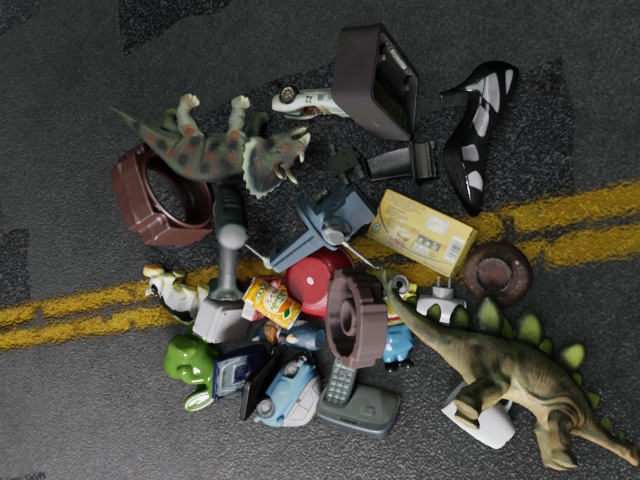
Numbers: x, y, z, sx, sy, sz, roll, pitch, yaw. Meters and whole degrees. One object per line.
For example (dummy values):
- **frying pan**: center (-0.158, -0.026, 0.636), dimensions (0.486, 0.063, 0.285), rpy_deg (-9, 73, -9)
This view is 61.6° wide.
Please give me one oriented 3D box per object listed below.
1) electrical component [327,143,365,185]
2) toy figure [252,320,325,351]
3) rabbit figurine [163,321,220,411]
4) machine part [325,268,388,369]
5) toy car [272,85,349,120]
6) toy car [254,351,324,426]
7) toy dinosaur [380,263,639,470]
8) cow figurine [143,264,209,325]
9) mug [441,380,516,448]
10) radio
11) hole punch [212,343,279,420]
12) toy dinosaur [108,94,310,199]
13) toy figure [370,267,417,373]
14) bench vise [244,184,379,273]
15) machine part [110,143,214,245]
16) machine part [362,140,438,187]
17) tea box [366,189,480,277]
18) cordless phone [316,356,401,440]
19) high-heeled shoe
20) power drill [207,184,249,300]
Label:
- **electrical component**: center (0.050, -0.153, 1.043), dimensions (0.063, 0.021, 0.094), rpy_deg (-27, 75, 22)
- **toy figure**: center (-0.066, 0.185, 1.063), dimensions (0.155, 0.064, 0.058), rpy_deg (2, 64, 29)
- **rabbit figurine**: center (-0.239, 0.279, 1.120), dimensions (0.170, 0.121, 0.159), rpy_deg (29, 104, 9)
- **machine part**: center (0.062, 0.133, 0.936), dimensions (0.056, 0.179, 0.179), rpy_deg (-1, 86, -18)
- **toy car**: center (0.003, -0.266, 1.042), dimensions (0.202, 0.073, 0.056), rpy_deg (5, 87, 27)
- **toy car**: center (-0.046, 0.298, 1.034), dimensions (0.103, 0.109, 0.161), rpy_deg (36, 95, 11)
- **toy dinosaur**: center (0.277, 0.197, 0.831), dimensions (0.472, 0.105, 0.198), rpy_deg (29, 66, 9)
- **cow figurine**: center (-0.330, 0.118, 1.197), dimensions (0.168, 0.068, 0.098), rpy_deg (24, 105, 26)
- **mug**: center (0.276, 0.279, 0.890), dimensions (0.107, 0.080, 0.109), rpy_deg (45, 95, 12)
- **radio**: center (0.101, -0.259, 0.910), dimensions (0.073, 0.229, 0.131), rpy_deg (6, 86, 25)
- **hole punch**: center (-0.145, 0.265, 1.042), dimensions (0.092, 0.116, 0.142), rpy_deg (20, 119, 22)
- **toy dinosaur**: center (-0.217, -0.179, 1.066), dimensions (0.405, 0.131, 0.192), rpy_deg (-1, 76, 3)
- **toy figure**: center (0.123, 0.140, 0.963), dimensions (0.089, 0.082, 0.180), rpy_deg (-4, 94, 58)
- **bench vise**: center (-0.009, -0.010, 0.965), dimensions (0.240, 0.224, 0.128), rpy_deg (-36, 118, 16)
- **machine part**: center (-0.318, -0.094, 1.120), dimensions (0.087, 0.201, 0.201), rpy_deg (-26, 77, 26)
- **machine part**: center (0.146, -0.136, 0.988), dimensions (0.139, 0.039, 0.084), rpy_deg (-4, 91, 24)
- **tea box**: center (0.180, -0.013, 0.948), dimensions (0.170, 0.068, 0.098), rpy_deg (30, 101, 25)
- **cordless phone**: center (0.083, 0.258, 0.988), dimensions (0.147, 0.088, 0.184), rpy_deg (7, 72, 26)
- **high-heeled shoe**: center (0.288, -0.174, 0.919), dimensions (0.145, 0.086, 0.248), rpy_deg (-15, 100, -6)
- **power drill**: center (-0.184, 0.006, 1.092), dimensions (0.086, 0.232, 0.207), rpy_deg (7, 106, -16)
